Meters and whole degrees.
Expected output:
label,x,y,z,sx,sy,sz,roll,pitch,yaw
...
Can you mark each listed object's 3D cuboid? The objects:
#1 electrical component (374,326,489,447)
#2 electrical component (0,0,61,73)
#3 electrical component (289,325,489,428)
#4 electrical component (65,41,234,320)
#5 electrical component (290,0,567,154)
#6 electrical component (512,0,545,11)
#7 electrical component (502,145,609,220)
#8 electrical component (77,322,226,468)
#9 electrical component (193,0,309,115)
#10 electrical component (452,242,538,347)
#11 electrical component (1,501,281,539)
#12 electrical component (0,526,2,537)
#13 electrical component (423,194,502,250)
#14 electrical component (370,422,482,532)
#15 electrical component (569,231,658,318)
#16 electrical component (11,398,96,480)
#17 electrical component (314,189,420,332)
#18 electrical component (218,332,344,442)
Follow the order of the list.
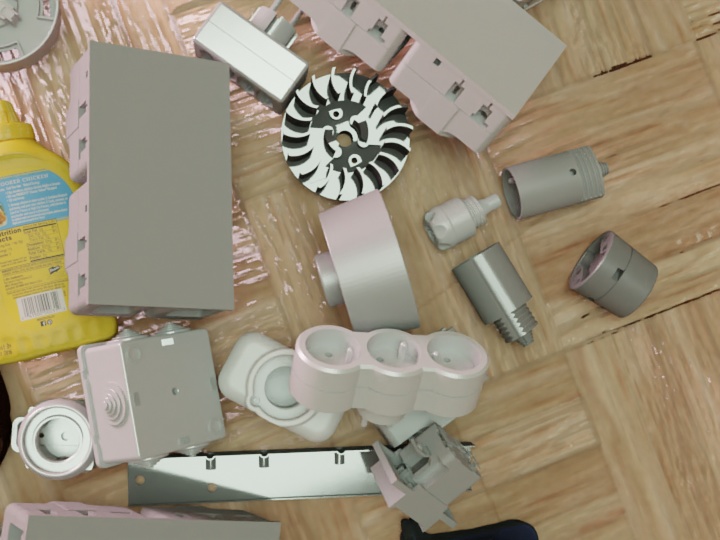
label,x,y,z,sx,sy,sz,roll,pitch,yaw
electrical component,0.048,0.092,0.824,0.089,0.050,0.055,-36,90,-7
electrical component,-0.274,-0.198,0.804,0.099,0.064,0.099,0,86,-6
electrical component,0.018,0.085,0.768,0.138,0.052,0.073,4,125,-12
electrical component,-0.154,-0.060,0.783,0.105,0.060,0.186,4,78,-30
electrical component,0.050,-0.185,0.816,0.186,0.060,0.105,39,50,-2
electrical component,0.172,-0.294,0.861,0.186,0.060,0.105,-30,89,-7
electrical component,0.158,-0.070,0.851,0.081,0.043,0.043,-15,88,-7
electrical component,-0.149,0.090,0.781,0.100,0.048,0.099,-7,85,-51
electrical component,-0.074,-0.178,0.832,0.083,0.047,0.075,35,83,-3
electrical component,0.111,0.023,0.839,0.043,0.043,0.081,-31,89,-7
electrical component,-0.157,0.222,0.755,0.186,0.060,0.105,11,84,-33
electrical component,-0.272,0.218,0.775,0.096,0.062,0.061,8,85,-5
electrical component,0.082,-0.042,0.845,0.061,0.035,0.035,-27,89,-9
electrical component,0.050,0.150,0.788,0.064,0.042,0.081,-40,129,9
electrical component,0.200,0.005,0.845,0.047,0.055,0.055,34,83,-7
electrical component,-0.218,0.123,0.790,0.078,0.057,0.058,3,85,-6
electrical component,0.000,0.000,0.799,0.060,0.108,0.108,-17,88,-1
electrical component,-0.057,0.087,0.808,0.095,0.059,0.053,28,83,-3
